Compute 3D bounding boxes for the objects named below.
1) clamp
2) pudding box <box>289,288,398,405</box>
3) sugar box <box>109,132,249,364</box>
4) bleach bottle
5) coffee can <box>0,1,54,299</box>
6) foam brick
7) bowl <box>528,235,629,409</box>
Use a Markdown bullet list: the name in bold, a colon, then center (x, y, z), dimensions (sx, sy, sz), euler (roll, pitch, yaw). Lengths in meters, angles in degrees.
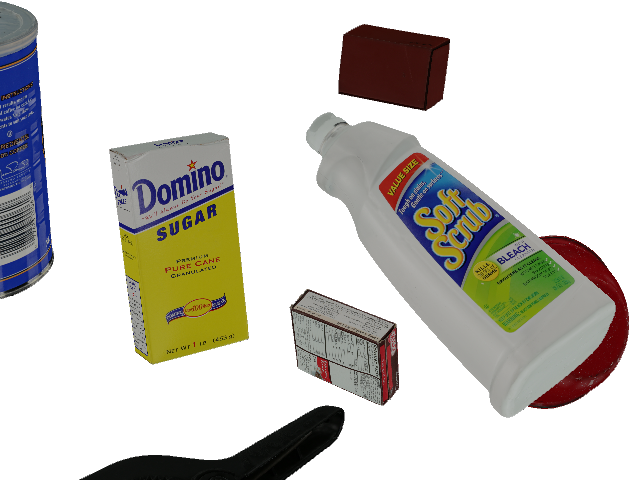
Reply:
- **clamp**: center (-0.053, 0.139, 0.573), dimensions (0.209, 0.036, 0.165), euler (0, 19, -13)
- **pudding box**: center (0.025, 0.109, 1.097), dimensions (0.114, 0.090, 0.039), euler (19, 42, 28)
- **sugar box**: center (-0.115, 0.005, 0.883), dimensions (0.093, 0.176, 0.048), euler (-14, 20, -28)
- **bleach bottle**: center (0.073, -0.002, 0.725), dimensions (0.102, 0.068, 0.251), euler (-32, 59, -25)
- **coffee can**: center (-0.200, -0.049, 0.575), dimensions (0.103, 0.140, 0.103), euler (2, 27, -1)
- **foam brick**: center (0.060, -0.142, 0.871), dimensions (0.078, 0.051, 0.052), euler (14, 24, 19)
- **bowl**: center (0.224, 0.077, 0.965), dimensions (0.161, 0.162, 0.055), euler (0, 2, -24)
